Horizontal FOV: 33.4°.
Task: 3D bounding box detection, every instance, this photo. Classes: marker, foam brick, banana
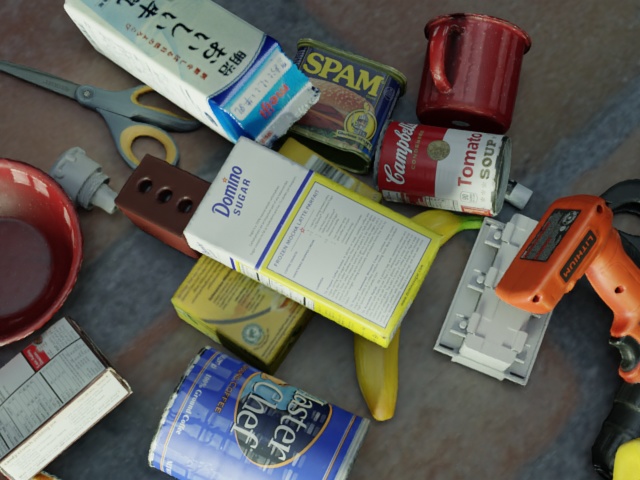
[{"bbox_3d":[0.127,-0.064,0.922,0.121,0.020,0.020,32,76,9],"label":"marker"},{"bbox_3d":[-0.119,-0.026,0.883,0.078,0.051,0.053,25,74,26],"label":"foam brick"},{"bbox_3d":[0.068,0.048,0.879,0.069,0.037,0.197,26,75,8],"label":"banana"}]

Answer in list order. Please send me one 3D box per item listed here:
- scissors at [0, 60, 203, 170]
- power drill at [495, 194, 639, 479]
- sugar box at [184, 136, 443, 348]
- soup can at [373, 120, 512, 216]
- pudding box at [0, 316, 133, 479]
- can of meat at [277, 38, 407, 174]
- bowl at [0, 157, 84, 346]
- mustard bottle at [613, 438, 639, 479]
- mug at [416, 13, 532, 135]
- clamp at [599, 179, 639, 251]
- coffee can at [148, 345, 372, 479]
[{"bbox_3d":[-0.200,-0.108,0.938,0.202,0.016,0.096,5,73,2],"label":"scissors"},{"bbox_3d":[0.224,0.070,0.825,0.187,0.057,0.184,41,75,-22],"label":"power drill"},{"bbox_3d":[-0.005,0.001,0.819,0.176,0.048,0.093,27,75,10],"label":"sugar box"},{"bbox_3d":[0.102,-0.060,0.883,0.102,0.068,0.068,10,73,17],"label":"soup can"},{"bbox_3d":[-0.216,0.124,0.835,0.113,0.039,0.090,-42,44,-10],"label":"pudding box"},{"bbox_3d":[0.013,-0.114,0.919,0.102,0.057,0.084,21,77,7],"label":"can of meat"},{"bbox_3d":[-0.270,0.016,0.880,0.162,0.055,0.162,0,73,0],"label":"bowl"},{"bbox_3d":[0.317,0.202,0.804,0.191,0.058,0.096,6,66,-19],"label":"mustard bottle"},{"bbox_3d":[0.122,-0.140,0.899,0.093,0.117,0.081,5,76,29],"label":"mug"},{"bbox_3d":[0.299,-0.006,0.893,0.171,0.039,0.120,-10,62,-3],"label":"clamp"},{"bbox_3d":[-0.045,0.155,0.812,0.140,0.103,0.102,24,75,7],"label":"coffee can"}]
